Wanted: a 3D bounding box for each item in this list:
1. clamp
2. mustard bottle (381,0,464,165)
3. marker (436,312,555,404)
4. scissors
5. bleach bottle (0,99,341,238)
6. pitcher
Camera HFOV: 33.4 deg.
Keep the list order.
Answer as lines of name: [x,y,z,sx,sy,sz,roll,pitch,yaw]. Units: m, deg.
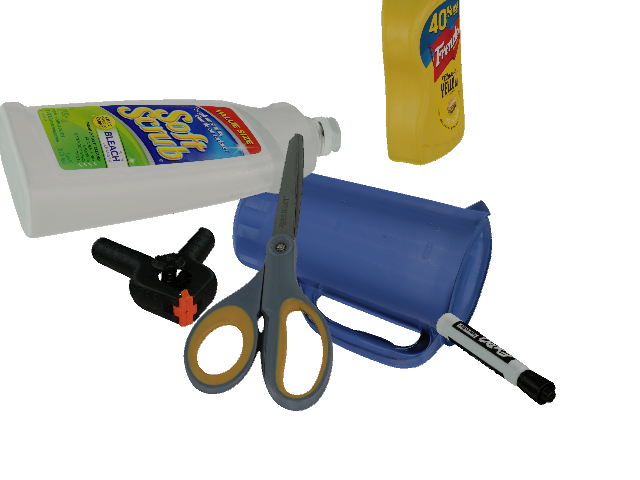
clamp: [-0.134,0.028,0.997,0.120,0.039,0.172,-16,30,-23]
mustard bottle: [0.087,-0.168,0.909,0.058,0.191,0.096,13,34,30]
marker: [0.132,0.089,0.806,0.020,0.020,0.121,0,23,-36]
scissors: [-0.042,0.017,0.657,0.096,0.202,0.016,-11,-36,-2]
bleach bottle: [-0.106,-0.069,0.806,0.250,0.103,0.068,-11,-37,-22]
pitcher: [0.036,0.015,1.045,0.243,0.145,0.149,17,22,20]
